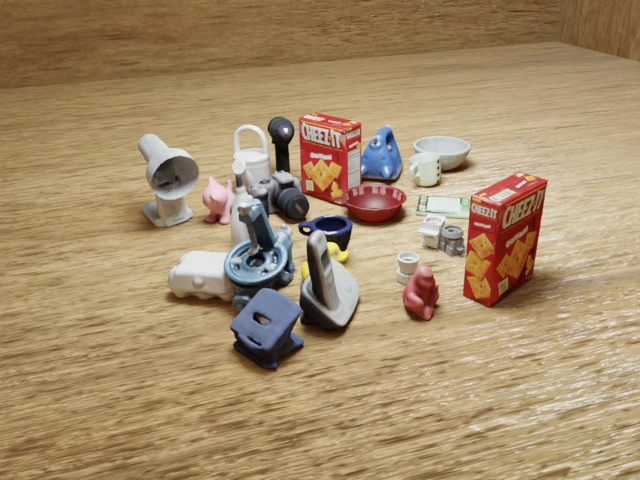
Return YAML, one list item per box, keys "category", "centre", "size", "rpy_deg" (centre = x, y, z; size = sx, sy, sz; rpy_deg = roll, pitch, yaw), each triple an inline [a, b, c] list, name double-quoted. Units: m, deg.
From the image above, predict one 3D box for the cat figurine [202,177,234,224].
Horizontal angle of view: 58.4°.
- category: "cat figurine"
  centre: [-0.247, -0.105, 1.421]
  size: [0.067, 0.118, 0.128]
  rpy_deg: [8, 30, 18]

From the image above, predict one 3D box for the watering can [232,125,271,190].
- category: "watering can"
  centre: [-0.182, -0.210, 1.531]
  size: [0.101, 0.194, 0.172]
  rpy_deg: [-5, 28, -5]

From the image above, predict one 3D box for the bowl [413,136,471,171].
- category: "bowl"
  centre: [0.358, -0.250, 1.698]
  size: [0.167, 0.075, 0.167]
  rpy_deg: [-1, 28, 1]

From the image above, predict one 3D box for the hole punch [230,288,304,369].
- category: "hole punch"
  centre: [-0.090, 0.147, 0.967]
  size: [0.108, 0.091, 0.101]
  rpy_deg: [22, 37, 38]

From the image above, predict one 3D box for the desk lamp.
- category: "desk lamp"
  centre: [-0.379, -0.142, 1.396]
  size: [0.118, 0.214, 0.202]
  rpy_deg: [-21, 33, -31]

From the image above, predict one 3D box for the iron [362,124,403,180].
- category: "iron"
  centre: [0.185, -0.269, 1.674]
  size: [0.118, 0.141, 0.259]
  rpy_deg: [7, 29, 17]

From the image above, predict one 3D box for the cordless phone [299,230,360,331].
- category: "cordless phone"
  centre: [0.017, 0.055, 1.034]
  size: [0.094, 0.185, 0.148]
  rpy_deg: [6, 29, 15]

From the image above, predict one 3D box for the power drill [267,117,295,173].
- category: "power drill"
  centre: [-0.100, -0.237, 1.562]
  size: [0.076, 0.209, 0.229]
  rpy_deg: [-8, 29, -10]

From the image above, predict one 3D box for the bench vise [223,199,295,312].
- category: "bench vise"
  centre: [-0.119, 0.005, 1.098]
  size: [0.121, 0.220, 0.207]
  rpy_deg: [0, 28, 4]

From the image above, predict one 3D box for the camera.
- category: "camera"
  centre: [-0.096, -0.107, 1.433]
  size: [0.143, 0.101, 0.136]
  rpy_deg: [-15, 31, -23]

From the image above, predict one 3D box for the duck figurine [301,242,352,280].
- category: "duck figurine"
  centre: [0.012, 0.045, 1.156]
  size: [0.104, 0.086, 0.077]
  rpy_deg: [-1, 28, 2]

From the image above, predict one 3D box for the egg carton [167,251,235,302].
- category: "egg carton"
  centre: [-0.223, 0.073, 1.138]
  size: [0.150, 0.069, 0.107]
  rpy_deg: [3, 29, 10]

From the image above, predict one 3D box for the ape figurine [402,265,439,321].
- category: "ape figurine"
  centre: [0.189, 0.090, 1.056]
  size: [0.078, 0.092, 0.076]
  rpy_deg: [-18, 32, -26]

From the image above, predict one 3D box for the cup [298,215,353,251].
- category: "cup"
  centre: [0.011, 0.004, 1.224]
  size: [0.117, 0.095, 0.092]
  rpy_deg: [4, 29, 11]

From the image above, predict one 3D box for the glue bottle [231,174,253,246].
- category: "glue bottle"
  centre: [-0.173, -0.067, 1.287]
  size: [0.037, 0.173, 0.078]
  rpy_deg: [10, 31, 22]
